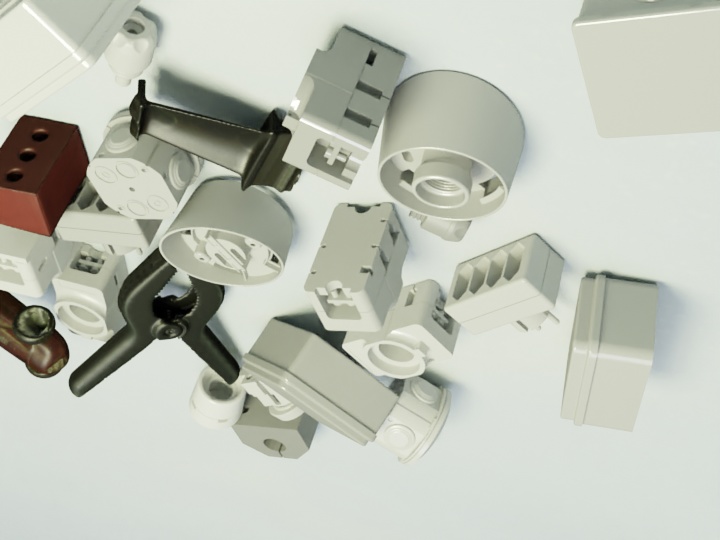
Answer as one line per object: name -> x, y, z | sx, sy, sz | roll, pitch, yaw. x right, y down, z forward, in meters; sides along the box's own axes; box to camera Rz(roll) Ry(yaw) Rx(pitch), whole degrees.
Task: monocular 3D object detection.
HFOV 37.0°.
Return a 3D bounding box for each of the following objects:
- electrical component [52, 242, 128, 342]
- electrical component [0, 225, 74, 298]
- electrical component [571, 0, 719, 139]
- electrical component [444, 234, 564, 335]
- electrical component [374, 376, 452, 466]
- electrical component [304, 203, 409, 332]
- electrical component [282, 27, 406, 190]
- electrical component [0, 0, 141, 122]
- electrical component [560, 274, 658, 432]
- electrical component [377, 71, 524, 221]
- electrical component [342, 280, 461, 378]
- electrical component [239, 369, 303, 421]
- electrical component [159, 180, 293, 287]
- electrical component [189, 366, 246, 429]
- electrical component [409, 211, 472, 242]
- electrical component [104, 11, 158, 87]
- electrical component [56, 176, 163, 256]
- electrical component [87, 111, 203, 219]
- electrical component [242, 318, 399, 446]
electrical component -> -0.249, 0.025, 1.005 | 0.050, 0.055, 0.089 | 14, 144, 8
electrical component -> -0.330, -0.038, 0.931 | 0.150, 0.089, 0.061 | 12, 143, 10
electrical component -> 0.176, -0.126, 0.618 | 0.100, 0.048, 0.099 | -1, 140, 26
electrical component -> 0.124, 0.023, 0.837 | 0.076, 0.047, 0.083 | 39, 140, -25
electrical component -> 0.045, 0.136, 0.994 | 0.051, 0.080, 0.080 | 32, 143, -7
electrical component -> 0.000, 0.000, 0.829 | 0.050, 0.089, 0.055 | 1, 140, 24
electrical component -> -0.014, -0.107, 0.696 | 0.056, 0.089, 0.050 | 24, 144, -6
electrical component -> -0.198, -0.163, 0.692 | 0.109, 0.108, 0.056 | -20, 126, 41
electrical component -> 0.192, 0.066, 0.836 | 0.057, 0.078, 0.113 | 8, 143, 10
electrical component -> 0.060, -0.080, 0.735 | 0.099, 0.064, 0.099 | 11, 154, 6
electrical component -> 0.035, 0.054, 0.911 | 0.089, 0.055, 0.050 | -19, 130, 40
electrical component -> -0.078, 0.114, 1.052 | 0.066, 0.048, 0.055 | -13, 125, 36
electrical component -> -0.105, -0.024, 0.868 | 0.099, 0.064, 0.099 | 13, 144, 10
electrical component -> -0.143, 0.126, 1.091 | 0.055, 0.055, 0.047 | 21, 141, -2
electrical component -> 0.052, -0.046, 0.792 | 0.061, 0.035, 0.035 | 25, 144, -3
electrical component -> -0.163, -0.151, 0.755 | 0.035, 0.035, 0.061 | 24, 147, -6
electrical component -> -0.206, -0.038, 0.910 | 0.083, 0.047, 0.075 | 6, 142, 18
electrical component -> -0.167, -0.080, 0.834 | 0.080, 0.051, 0.080 | 13, 144, 9
electrical component -> -0.037, 0.099, 0.971 | 0.109, 0.056, 0.109 | 38, 169, -24
